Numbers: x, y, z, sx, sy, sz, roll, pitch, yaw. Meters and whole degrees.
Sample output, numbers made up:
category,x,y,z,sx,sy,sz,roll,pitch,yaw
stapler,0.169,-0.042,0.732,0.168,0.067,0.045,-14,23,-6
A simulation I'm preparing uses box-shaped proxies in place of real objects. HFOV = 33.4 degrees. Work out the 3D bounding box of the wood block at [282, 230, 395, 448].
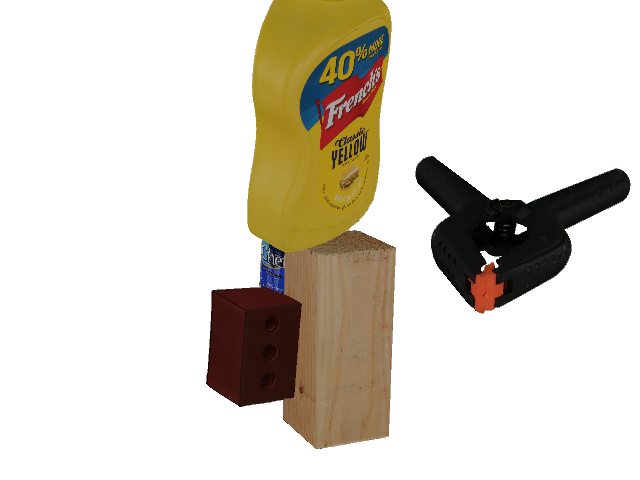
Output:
category,x,y,z,sx,sy,sz,roll,pitch,yaw
wood block,0.017,0.101,1.125,0.090,0.206,0.091,-5,15,-25

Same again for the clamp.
category,x,y,z,sx,sy,sz,roll,pitch,yaw
clamp,0.124,-0.013,0.765,0.165,0.036,0.209,8,28,22

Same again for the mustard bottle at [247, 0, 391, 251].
category,x,y,z,sx,sy,sz,roll,pitch,yaw
mustard bottle,0.001,-0.091,0.619,0.058,0.192,0.096,31,46,30

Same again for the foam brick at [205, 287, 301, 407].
category,x,y,z,sx,sy,sz,roll,pitch,yaw
foam brick,-0.051,0.079,0.817,0.052,0.078,0.051,-4,14,-35

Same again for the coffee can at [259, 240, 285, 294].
category,x,y,z,sx,sy,sz,roll,pitch,yaw
coffee can,-0.032,0.002,1.494,0.103,0.140,0.103,3,24,-2
